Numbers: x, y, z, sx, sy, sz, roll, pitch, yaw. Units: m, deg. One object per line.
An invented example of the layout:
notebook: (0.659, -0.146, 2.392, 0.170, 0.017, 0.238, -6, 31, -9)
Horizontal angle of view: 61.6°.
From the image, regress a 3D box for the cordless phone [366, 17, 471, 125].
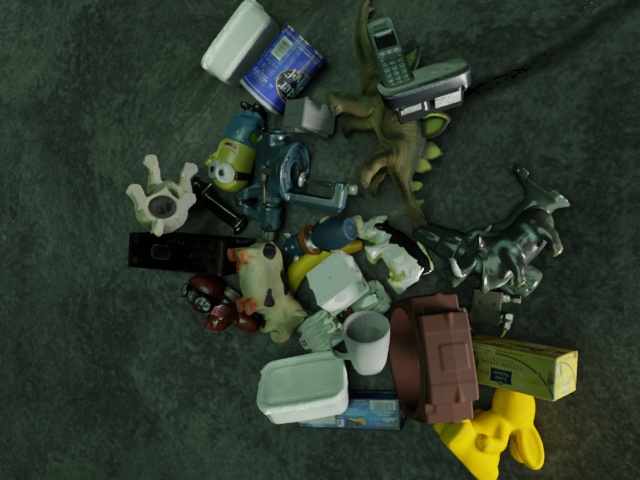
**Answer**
cordless phone: (0.157, -0.299, 0.888, 0.147, 0.088, 0.184, -17, 71, 8)

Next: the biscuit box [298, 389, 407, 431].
biscuit box: (0.060, 0.318, 1.013, 0.203, 0.063, 0.059, -5, 88, 18)

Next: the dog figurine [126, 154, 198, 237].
dog figurine: (-0.307, -0.050, 1.057, 0.121, 0.190, 0.172, 20, 57, -5)

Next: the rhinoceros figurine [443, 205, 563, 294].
rhinoceros figurine: (0.290, 0.022, 0.859, 0.190, 0.073, 0.112, -37, 86, 17)

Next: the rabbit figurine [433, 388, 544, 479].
rabbit figurine: (0.302, 0.318, 0.910, 0.162, 0.121, 0.173, 43, 83, 14)

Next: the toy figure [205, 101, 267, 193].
toy figure: (-0.157, -0.181, 1.075, 0.082, 0.089, 0.180, 21, 87, 54)

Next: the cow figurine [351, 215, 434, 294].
cow figurine: (0.129, 0.009, 0.984, 0.098, 0.068, 0.167, -36, 82, 1)

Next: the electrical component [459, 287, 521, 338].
electrical component: (0.294, 0.125, 0.944, 0.102, 0.045, 0.078, 13, 96, 18)

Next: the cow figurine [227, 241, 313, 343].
cow figurine: (-0.091, 0.098, 1.007, 0.127, 0.085, 0.194, -13, 94, -24)

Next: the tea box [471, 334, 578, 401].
tea box: (0.317, 0.203, 0.879, 0.170, 0.098, 0.068, 2, 90, 45)

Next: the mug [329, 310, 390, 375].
mug: (0.074, 0.193, 0.961, 0.110, 0.081, 0.107, -12, 125, -3)

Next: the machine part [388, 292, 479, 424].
machine part: (0.177, 0.193, 0.889, 0.087, 0.201, 0.201, -4, 79, -7)

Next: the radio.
radio: (-0.263, 0.024, 1.083, 0.230, 0.131, 0.073, 3, 93, 18)

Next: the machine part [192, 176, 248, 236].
machine part: (-0.210, -0.070, 1.102, 0.139, 0.084, 0.039, 40, 59, 4)

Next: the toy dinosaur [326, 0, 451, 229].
toy dinosaur: (0.121, -0.246, 0.976, 0.199, 0.105, 0.471, -21, 80, 10)

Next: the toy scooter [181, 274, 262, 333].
toy scooter: (-0.210, 0.130, 1.065, 0.184, 0.135, 0.075, 32, 101, 17)

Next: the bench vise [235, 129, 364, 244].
bench vise: (-0.046, -0.091, 1.020, 0.241, 0.129, 0.223, 12, 96, 22)

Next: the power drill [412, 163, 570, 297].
power drill: (0.302, -0.028, 0.924, 0.232, 0.086, 0.207, 37, 97, 13)

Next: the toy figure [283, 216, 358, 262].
toy figure: (-0.002, -0.001, 0.993, 0.155, 0.057, 0.064, -17, 65, 38)

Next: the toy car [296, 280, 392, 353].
toy car: (0.044, 0.149, 1.021, 0.202, 0.056, 0.073, -35, 80, 15)
